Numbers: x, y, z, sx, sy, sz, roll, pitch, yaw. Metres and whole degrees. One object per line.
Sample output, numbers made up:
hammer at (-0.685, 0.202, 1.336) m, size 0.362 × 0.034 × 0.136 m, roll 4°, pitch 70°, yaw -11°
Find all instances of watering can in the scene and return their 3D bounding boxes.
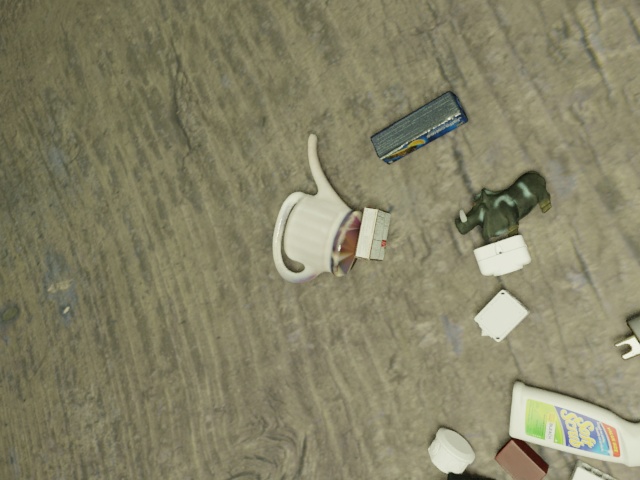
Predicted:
watering can at (0.004, -0.059, 1.172) m, size 0.225 × 0.104 × 0.347 m, roll 19°, pitch 94°, yaw 29°
